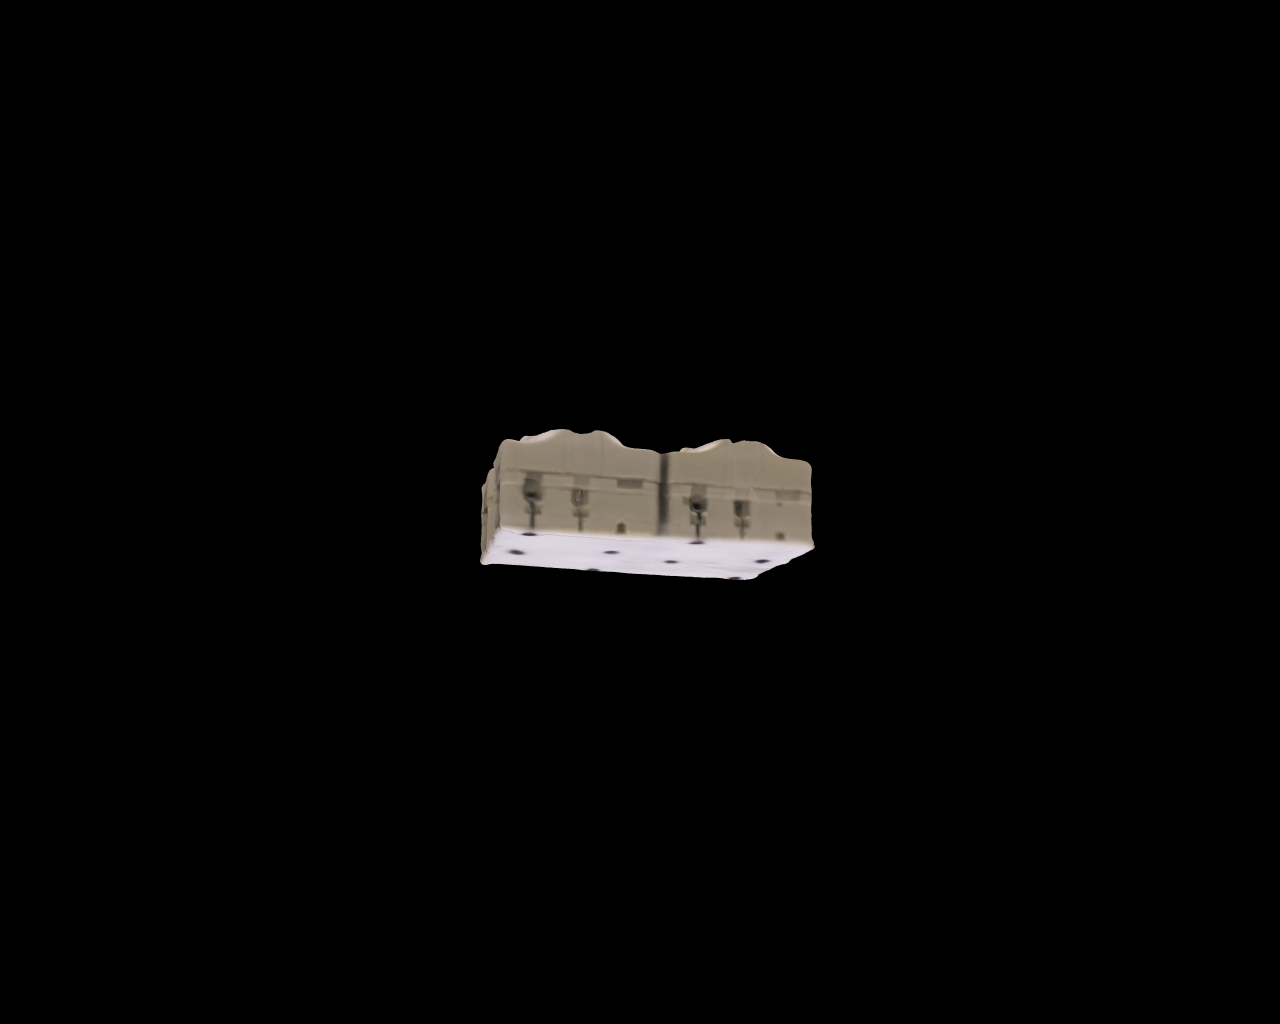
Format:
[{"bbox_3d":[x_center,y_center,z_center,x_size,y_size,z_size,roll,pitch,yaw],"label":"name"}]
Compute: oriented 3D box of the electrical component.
[{"bbox_3d":[0.001,-0.003,0.650,0.186,0.060,0.105,4,-15,-14],"label":"electrical component"}]
